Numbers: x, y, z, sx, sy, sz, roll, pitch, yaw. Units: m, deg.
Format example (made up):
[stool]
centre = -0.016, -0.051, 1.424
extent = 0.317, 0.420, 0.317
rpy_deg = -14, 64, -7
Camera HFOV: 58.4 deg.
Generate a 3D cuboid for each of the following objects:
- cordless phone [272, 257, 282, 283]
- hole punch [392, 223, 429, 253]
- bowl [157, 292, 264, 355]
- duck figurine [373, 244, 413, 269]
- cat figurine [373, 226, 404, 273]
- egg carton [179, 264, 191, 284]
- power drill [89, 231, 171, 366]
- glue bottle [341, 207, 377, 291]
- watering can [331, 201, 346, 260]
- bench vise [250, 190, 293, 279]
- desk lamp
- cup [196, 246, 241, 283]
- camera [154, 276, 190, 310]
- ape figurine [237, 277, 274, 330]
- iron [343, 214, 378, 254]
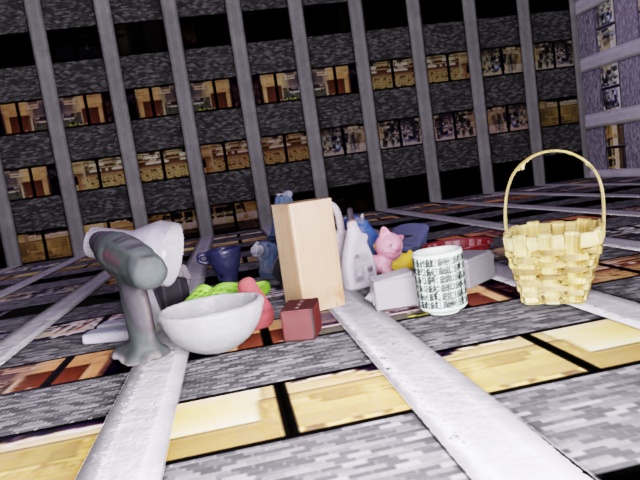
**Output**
[cordless phone]
centre = -0.049, 0.007, 1.395
extent = 0.148, 0.185, 0.093
rpy_deg = -12, 8, -33
[hole punch]
centre = 0.226, 0.007, 1.471
extent = 0.108, 0.091, 0.101
rpy_deg = -4, 8, 32
[bowl]
centre = -0.167, 0.137, 0.906
extent = 0.167, 0.075, 0.167
rpy_deg = -8, 7, 1
[duck figurine]
centre = 0.174, 0.028, 1.374
extent = 0.104, 0.086, 0.078
rpy_deg = -5, 7, 23
[cat figurine]
centre = 0.134, 0.029, 1.280
extent = 0.128, 0.118, 0.067
rpy_deg = -9, 7, -6
[egg carton]
centre = -0.397, 0.108, 1.463
extent = 0.107, 0.069, 0.150
rpy_deg = -7, 7, 10
[power drill]
centre = -0.308, 0.087, 0.922
extent = 0.076, 0.208, 0.228
rpy_deg = -14, 9, -39
[glue bottle]
centre = 0.076, 0.016, 1.215
extent = 0.078, 0.173, 0.037
rpy_deg = -12, 8, -32
[watering can]
centre = 0.014, 0.005, 1.303
extent = 0.100, 0.194, 0.173
rpy_deg = -7, 7, 10
[bench vise]
centre = -0.096, -0.016, 1.503
extent = 0.121, 0.220, 0.208
rpy_deg = -6, 7, 19
[desk lamp]
centre = -0.349, 0.073, 1.069
extent = 0.203, 0.213, 0.118
rpy_deg = -7, 7, 6
[cup]
centre = -0.262, 0.070, 1.516
extent = 0.118, 0.095, 0.091
rpy_deg = -10, 7, -12
[camera]
centre = -0.350, 0.113, 1.226
extent = 0.137, 0.101, 0.143
rpy_deg = -10, 7, -17
[ape figurine]
centre = -0.121, 0.110, 1.007
extent = 0.075, 0.092, 0.078
rpy_deg = -3, 9, 38
[iron]
centre = 0.088, -0.004, 1.515
extent = 0.119, 0.141, 0.258
rpy_deg = -10, 7, -13
